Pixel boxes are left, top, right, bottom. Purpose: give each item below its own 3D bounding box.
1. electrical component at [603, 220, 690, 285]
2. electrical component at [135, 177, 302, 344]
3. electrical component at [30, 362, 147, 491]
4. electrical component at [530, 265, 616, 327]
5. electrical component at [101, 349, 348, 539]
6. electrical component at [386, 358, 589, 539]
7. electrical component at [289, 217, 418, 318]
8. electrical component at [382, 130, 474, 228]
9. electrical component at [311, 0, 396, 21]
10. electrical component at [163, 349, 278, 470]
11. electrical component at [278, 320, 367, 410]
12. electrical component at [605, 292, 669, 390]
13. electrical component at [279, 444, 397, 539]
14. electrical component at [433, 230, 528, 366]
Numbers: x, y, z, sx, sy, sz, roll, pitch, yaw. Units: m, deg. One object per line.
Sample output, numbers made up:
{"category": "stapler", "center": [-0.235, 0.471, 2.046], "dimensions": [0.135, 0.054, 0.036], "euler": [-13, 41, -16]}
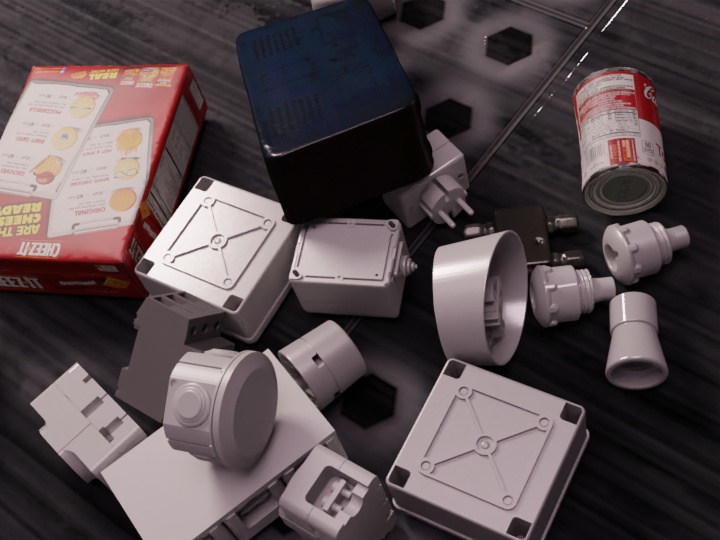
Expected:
{"category": "electrical component", "center": [0.222, -0.018, 0.828], "dimensions": [0.062, 0.048, 0.048], "euler": [-16, 55, -6]}
{"category": "electrical component", "center": [-0.110, -0.009, 0.891], "dimensions": [0.109, 0.056, 0.108], "euler": [21, 65, 24]}
{"category": "electrical component", "center": [-0.207, 0.125, 0.831], "dimensions": [0.056, 0.050, 0.089], "euler": [-43, 59, -15]}
{"category": "electrical component", "center": [0.162, 0.017, 0.819], "dimensions": [0.062, 0.048, 0.048], "euler": [-7, 56, 0]}
{"category": "electrical component", "center": [-0.096, 0.145, 0.786], "dimensions": [0.150, 0.061, 0.089], "euler": [-36, 57, -11]}
{"category": "electrical component", "center": [0.090, 0.133, 0.753], "dimensions": [0.109, 0.056, 0.108], "euler": [19, 64, 24]}
{"category": "electrical component", "center": [0.000, 0.000, 0.857], "dimensions": [0.096, 0.061, 0.061], "euler": [3, 59, 15]}
{"category": "electrical component", "center": [0.063, -0.064, 0.892], "dimensions": [0.066, 0.047, 0.076], "euler": [-34, 57, -10]}
{"category": "electrical component", "center": [-0.005, -0.248, 1.028], "dimensions": [0.077, 0.043, 0.079], "euler": [-9, 56, 7]}
{"category": "electrical component", "center": [-0.093, 0.093, 0.732], "dimensions": [0.051, 0.080, 0.080], "euler": [6, 59, 23]}
{"category": "electrical component", "center": [-0.028, 0.071, 0.822], "dimensions": [0.047, 0.055, 0.055], "euler": [-35, 57, -15]}
{"category": "electrical component", "center": [0.202, 0.049, 0.791], "dimensions": [0.044, 0.044, 0.065], "euler": [-2, 53, 12]}
{"category": "electrical component", "center": [-0.017, 0.164, 0.738], "dimensions": [0.056, 0.089, 0.050], "euler": [25, 66, 25]}
{"category": "electrical component", "center": [0.090, 0.023, 0.801], "dimensions": [0.064, 0.099, 0.099], "euler": [-7, 56, 16]}
